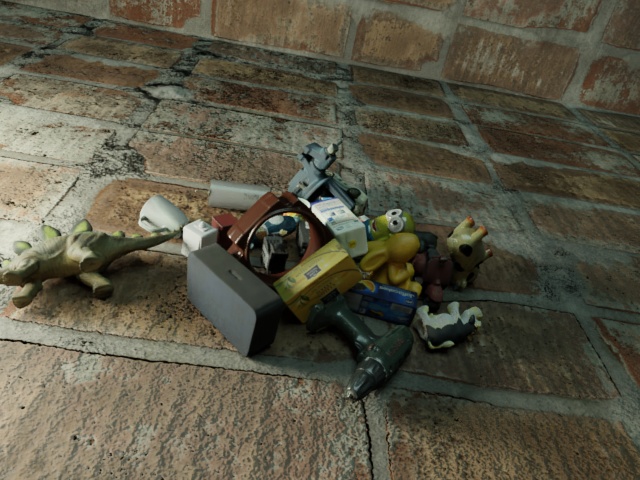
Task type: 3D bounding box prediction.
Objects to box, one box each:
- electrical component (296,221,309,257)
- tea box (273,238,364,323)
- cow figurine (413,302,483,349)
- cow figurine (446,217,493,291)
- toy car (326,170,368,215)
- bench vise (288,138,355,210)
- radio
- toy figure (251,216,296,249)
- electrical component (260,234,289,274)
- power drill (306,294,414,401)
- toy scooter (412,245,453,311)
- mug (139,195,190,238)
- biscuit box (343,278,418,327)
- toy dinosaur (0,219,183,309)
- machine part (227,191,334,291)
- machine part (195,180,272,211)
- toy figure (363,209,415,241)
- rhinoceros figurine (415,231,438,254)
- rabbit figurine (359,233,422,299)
[{"bbox_3d":[-0.003,-0.004,1.404,0.115,0.058,0.134,7,32,-11],"label":"electrical component"},{"bbox_3d":[-0.003,0.088,1.153,0.169,0.098,0.068,-38,44,-3],"label":"tea box"},{"bbox_3d":[0.298,0.192,1.189,0.167,0.068,0.098,-4,41,-17],"label":"cow figurine"},{"bbox_3d":[0.360,0.046,1.340,0.127,0.194,0.086,-34,50,-3],"label":"cow figurine"},{"bbox_3d":[0.064,-0.144,1.624,0.056,0.073,0.202,-21,45,-36],"label":"toy car"},{"bbox_3d":[0.021,-0.157,1.542,0.240,0.223,0.129,48,25,5],"label":"bench vise"},{"bbox_3d":[-0.179,0.119,1.087,0.073,0.131,0.230,-20,44,-40],"label":"radio"},{"bbox_3d":[-0.137,-0.023,1.380,0.154,0.057,0.064,-19,7,-28],"label":"toy figure"},{"bbox_3d":[-0.115,0.027,1.302,0.048,0.074,0.119,0,38,-21],"label":"electrical component"},{"bbox_3d":[0.069,0.205,1.085,0.208,0.085,0.232,31,35,33],"label":"power drill"},{"bbox_3d":[0.275,0.071,1.306,0.075,0.135,0.184,6,32,-6],"label":"toy scooter"},{"bbox_3d":[-0.385,-0.049,1.329,0.107,0.080,0.109,30,31,10],"label":"mug"},{"bbox_3d":[0.119,0.133,1.227,0.203,0.059,0.063,15,33,4],"label":"biscuit box"},{"bbox_3d":[-0.507,0.031,1.144,0.471,0.105,0.199,-7,35,-30],"label":"toy dinosaur"},{"bbox_3d":[-0.086,0.011,1.185,0.201,0.201,0.087,-45,28,-4],"label":"machine part"},{"bbox_3d":[-0.223,-0.120,1.492,0.243,0.079,0.079,8,33,-8],"label":"machine part"},{"bbox_3d":[0.149,-0.020,1.339,0.089,0.180,0.082,4,66,-59],"label":"toy figure"},{"bbox_3d":[0.214,-0.002,1.420,0.190,0.112,0.073,14,35,2],"label":"rhinoceros figurine"},{"bbox_3d":[0.172,0.050,1.271,0.162,0.173,0.122,15,36,-4],"label":"rabbit figurine"}]
